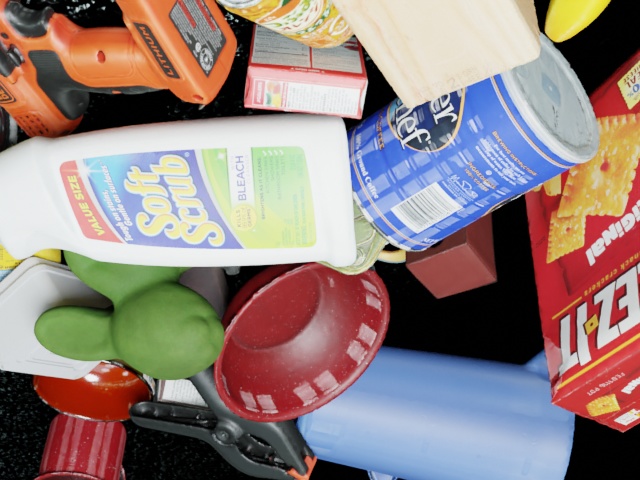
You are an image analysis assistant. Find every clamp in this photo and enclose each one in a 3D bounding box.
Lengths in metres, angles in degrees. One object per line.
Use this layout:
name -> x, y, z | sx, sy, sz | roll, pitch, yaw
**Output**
clamp -> -0.086, 0.161, 0.929 | 0.171, 0.039, 0.120 | 40, 133, -3

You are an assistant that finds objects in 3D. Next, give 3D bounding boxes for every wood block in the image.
wood block -> 0.039, -0.183, 0.587 | 0.090, 0.091, 0.206 | -19, 135, 24

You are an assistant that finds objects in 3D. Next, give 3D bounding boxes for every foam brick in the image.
foam brick -> 0.098, -0.005, 0.809 | 0.053, 0.078, 0.051 | -21, 136, 26

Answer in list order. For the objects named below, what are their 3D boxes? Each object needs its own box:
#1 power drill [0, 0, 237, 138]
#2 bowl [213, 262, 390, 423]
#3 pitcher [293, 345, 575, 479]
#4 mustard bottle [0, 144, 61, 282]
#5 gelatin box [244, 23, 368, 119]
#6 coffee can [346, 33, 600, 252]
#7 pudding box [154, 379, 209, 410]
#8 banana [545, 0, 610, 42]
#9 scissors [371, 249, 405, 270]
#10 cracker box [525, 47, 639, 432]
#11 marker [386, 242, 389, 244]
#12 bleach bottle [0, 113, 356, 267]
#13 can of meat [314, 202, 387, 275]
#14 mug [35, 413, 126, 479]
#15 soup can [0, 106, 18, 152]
power drill -> -0.159, -0.138, 0.657 | 0.188, 0.057, 0.184 | 0, 144, 31
bowl -> -0.024, 0.071, 0.874 | 0.161, 0.055, 0.162 | -18, 130, -23
pitcher -> 0.097, 0.173, 0.977 | 0.242, 0.149, 0.145 | 11, 141, -4
mustard bottle -> -0.257, 0.005, 0.861 | 0.096, 0.058, 0.192 | -2, 143, -18
gelatin box -> -0.010, -0.108, 0.683 | 0.073, 0.089, 0.030 | 6, 118, -4
coffee can -> 0.098, -0.067, 0.714 | 0.102, 0.103, 0.141 | 34, 132, -31
pudding box -> -0.117, 0.161, 1.029 | 0.090, 0.039, 0.114 | 11, 165, -11
banana -> 0.152, -0.195, 0.610 | 0.070, 0.037, 0.197 | 3, 142, 24
scissors -> 0.004, -0.024, 0.839 | 0.096, 0.016, 0.201 | -14, 138, 25
cracker box -> 0.210, -0.011, 0.685 | 0.072, 0.213, 0.164 | 21, 137, -22
marker -> -0.006, 0.001, 0.842 | 0.121, 0.020, 0.020 | -7, 139, 19
bleach bottle -> -0.107, -0.023, 0.679 | 0.250, 0.068, 0.102 | -6, 103, -3
can of meat -> -0.008, -0.028, 0.773 | 0.102, 0.084, 0.057 | 23, 105, -21
mug -> -0.242, 0.236, 1.123 | 0.093, 0.081, 0.117 | -19, 136, 25
soup can -> -0.274, -0.081, 0.752 | 0.102, 0.068, 0.068 | 0, 140, 5
